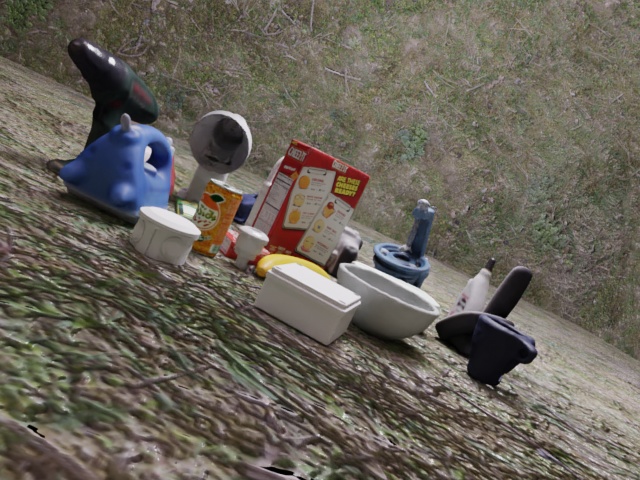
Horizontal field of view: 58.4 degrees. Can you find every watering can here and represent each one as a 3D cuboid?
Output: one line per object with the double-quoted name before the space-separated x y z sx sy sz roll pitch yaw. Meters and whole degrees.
"watering can" -0.078 -0.084 1.158 0.101 0.194 0.172 20 9 -41

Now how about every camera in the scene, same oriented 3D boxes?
"camera" 0.011 0.004 1.209 0.137 0.101 0.143 24 7 -11

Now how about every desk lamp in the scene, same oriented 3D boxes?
"desk lamp" -0.217 -0.167 1.199 0.118 0.213 0.203 25 7 -8

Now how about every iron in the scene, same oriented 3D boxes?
"iron" -0.271 -0.111 0.870 0.118 0.141 0.258 26 7 3

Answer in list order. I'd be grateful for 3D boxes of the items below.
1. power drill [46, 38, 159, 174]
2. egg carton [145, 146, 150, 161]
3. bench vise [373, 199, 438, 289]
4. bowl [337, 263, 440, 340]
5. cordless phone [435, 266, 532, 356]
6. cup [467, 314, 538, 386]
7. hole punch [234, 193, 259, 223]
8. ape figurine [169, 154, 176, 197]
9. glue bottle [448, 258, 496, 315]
"power drill" -0.355 -0.196 0.929 0.075 0.208 0.230 27 7 12
"egg carton" -0.396 -0.170 1.180 0.107 0.069 0.151 30 8 33
"bench vise" 0.186 0.021 1.215 0.121 0.220 0.208 27 7 14
"bowl" 0.089 0.102 0.857 0.167 0.075 0.167 25 7 -3
"cordless phone" 0.306 0.120 1.042 0.148 0.185 0.093 19 9 -44
"cup" 0.271 0.177 0.863 0.092 0.095 0.117 23 7 -23
"hole punch" -0.144 -0.076 1.294 0.101 0.091 0.108 23 7 -21
"ape figurine" -0.306 -0.129 1.099 0.075 0.092 0.078 31 9 41
"glue bottle" 0.322 0.115 1.195 0.037 0.173 0.078 23 7 -17
